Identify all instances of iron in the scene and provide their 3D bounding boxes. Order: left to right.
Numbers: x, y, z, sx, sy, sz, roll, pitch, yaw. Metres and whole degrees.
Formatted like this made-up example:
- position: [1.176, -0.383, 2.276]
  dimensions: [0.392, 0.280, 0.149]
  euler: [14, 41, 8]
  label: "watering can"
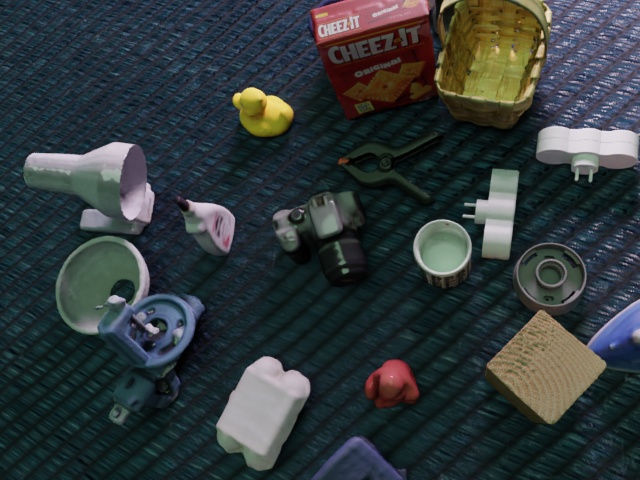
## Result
- position: [0.462, 0.103, 0.708]
  dimensions: [0.258, 0.142, 0.118]
  euler: [-20, 69, 8]
  label: "iron"

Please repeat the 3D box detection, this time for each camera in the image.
- position: [0.008, 0.003, 0.882]
  dimensions: [0.143, 0.101, 0.136]
  euler: [-20, 69, 8]
  label: "camera"

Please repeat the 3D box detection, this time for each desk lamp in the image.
- position: [-0.360, -0.082, 0.945]
  dimensions: [0.202, 0.214, 0.118]
  euler: [2, 74, 16]
  label: "desk lamp"

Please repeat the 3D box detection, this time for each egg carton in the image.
- position: [-0.084, 0.254, 0.846]
  dimensions: [0.107, 0.069, 0.150]
  euler: [24, 81, 20]
  label: "egg carton"

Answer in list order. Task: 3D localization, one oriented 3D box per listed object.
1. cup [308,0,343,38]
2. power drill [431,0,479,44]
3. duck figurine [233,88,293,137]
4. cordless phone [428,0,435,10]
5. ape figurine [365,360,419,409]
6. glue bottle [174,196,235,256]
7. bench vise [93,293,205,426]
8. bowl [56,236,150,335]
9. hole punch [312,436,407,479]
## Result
- position: [0.037, -0.365, 0.991]
  dimensions: [0.091, 0.095, 0.118]
  euler: [6, 75, 17]
  label: "cup"
- position: [0.228, -0.403, 0.891]
  dimensions: [0.229, 0.209, 0.076]
  euler: [24, 81, 20]
  label: "power drill"
- position: [-0.102, -0.228, 0.991]
  dimensions: [0.104, 0.086, 0.077]
  euler: [15, 78, 19]
  label: "duck figurine"
- position: [0.115, -0.448, 0.948]
  dimensions: [0.147, 0.185, 0.094]
  euler: [-17, 70, 9]
  label: "cordless phone"
- position: [0.101, 0.204, 0.800]
  dimensions: [0.077, 0.092, 0.076]
  euler: [21, 80, 20]
  label: "ape figurine"
- position: [-0.185, -0.032, 0.905]
  dimensions: [0.037, 0.173, 0.078]
  euler: [0, 73, 15]
  label: "glue bottle"
- position: [-0.255, 0.166, 0.837]
  dimensions: [0.121, 0.220, 0.207]
  euler: [0, 73, 15]
  label: "bench vise"
- position: [-0.352, 0.082, 0.968]
  dimensions: [0.167, 0.075, 0.167]
  euler: [-4, 72, 14]
  label: "bowl"
- position: [0.052, 0.330, 0.774]
  dimensions: [0.109, 0.091, 0.101]
  euler: [-47, 68, -2]
  label: "hole punch"
